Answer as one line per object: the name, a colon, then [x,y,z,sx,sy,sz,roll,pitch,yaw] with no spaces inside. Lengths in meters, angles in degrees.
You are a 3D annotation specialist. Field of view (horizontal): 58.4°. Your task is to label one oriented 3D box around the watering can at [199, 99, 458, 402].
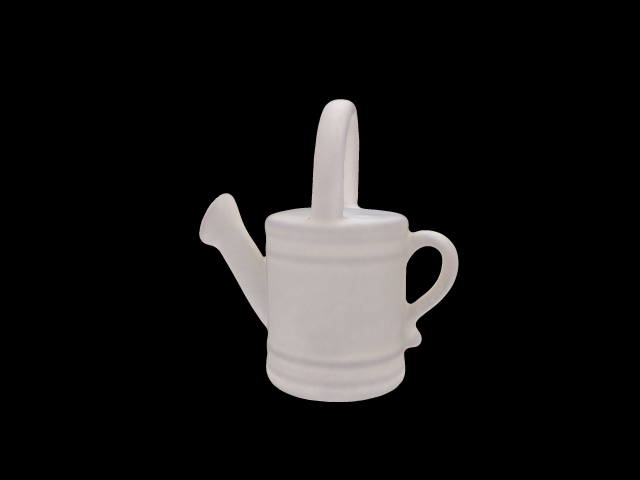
watering can: [0.003,0.002,0.398,0.173,0.194,0.101,-2,9,-9]
